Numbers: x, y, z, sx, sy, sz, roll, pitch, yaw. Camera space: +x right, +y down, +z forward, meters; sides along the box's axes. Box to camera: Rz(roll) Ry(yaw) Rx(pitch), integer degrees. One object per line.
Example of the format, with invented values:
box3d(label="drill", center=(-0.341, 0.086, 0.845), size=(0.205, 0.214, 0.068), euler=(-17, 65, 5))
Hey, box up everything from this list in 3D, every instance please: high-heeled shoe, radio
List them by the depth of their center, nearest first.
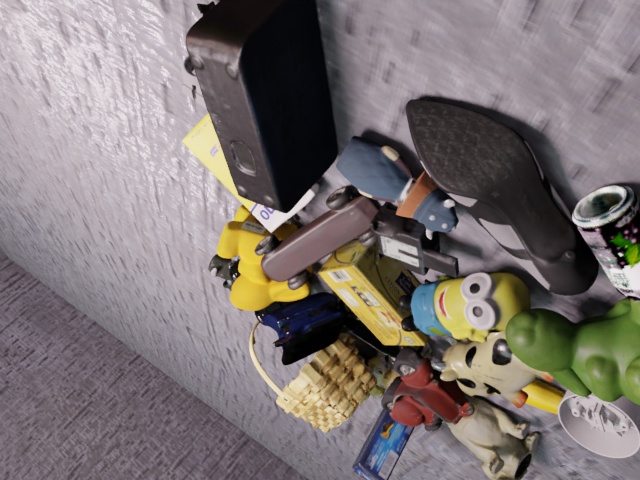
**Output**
box3d(label="high-heeled shoe", center=(0.187, -0.045, 0.555), size=(0.249, 0.086, 0.145), euler=(52, -169, 18))
box3d(label="radio", center=(-0.052, -0.147, 0.584), size=(0.073, 0.131, 0.229), euler=(20, 146, 27))

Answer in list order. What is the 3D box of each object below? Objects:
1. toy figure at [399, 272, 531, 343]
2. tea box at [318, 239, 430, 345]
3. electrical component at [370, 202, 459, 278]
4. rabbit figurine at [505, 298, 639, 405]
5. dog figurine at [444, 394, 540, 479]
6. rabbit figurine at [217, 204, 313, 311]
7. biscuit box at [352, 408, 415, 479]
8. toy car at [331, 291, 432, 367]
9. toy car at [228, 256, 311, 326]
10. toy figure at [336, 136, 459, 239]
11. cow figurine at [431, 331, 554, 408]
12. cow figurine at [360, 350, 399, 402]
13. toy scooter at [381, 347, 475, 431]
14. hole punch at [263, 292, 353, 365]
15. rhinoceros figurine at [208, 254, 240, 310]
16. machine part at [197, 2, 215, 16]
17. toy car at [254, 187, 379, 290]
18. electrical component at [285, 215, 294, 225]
box3d(label="toy figure", center=(0.181, 0.082, 0.689), size=(0.180, 0.089, 0.082), euler=(-25, 87, 58))
box3d(label="tea box", center=(0.091, 0.079, 0.803), size=(0.169, 0.068, 0.098), euler=(48, 150, -18))
box3d(label="electrical component", center=(0.126, 0.004, 0.679), size=(0.119, 0.048, 0.074), euler=(16, 144, 34))
box3d(label="rabbit figurine", center=(0.289, 0.109, 0.577), size=(0.170, 0.121, 0.159), euler=(8, 162, 21))
box3d(label="dog figurine", center=(0.269, 0.329, 0.945), size=(0.191, 0.121, 0.172), euler=(28, 149, 47))
box3d(label="rabbit figurine", center=(-0.091, 0.044, 0.887), size=(0.162, 0.122, 0.173), euler=(16, 115, -7))
box3d(label="biscuit box", center=(0.135, 0.346, 0.989), size=(0.059, 0.203, 0.062), euler=(34, 152, 6))
box3d(label="toy car", center=(0.098, 0.152, 0.913), size=(0.202, 0.056, 0.073), euler=(32, 144, 11))
box3d(label="toy car", center=(-0.092, 0.082, 0.987), size=(0.161, 0.109, 0.103), euler=(48, 176, 4))
box3d(label="toy figure", center=(0.093, -0.063, 0.616), size=(0.154, 0.058, 0.064), euler=(33, 156, 2))
box3d(label="cow figurine", center=(0.238, 0.167, 0.744), size=(0.127, 0.085, 0.194), euler=(32, 148, 14))
box3d(label="cow figurine", center=(0.098, 0.256, 1.050), size=(0.098, 0.068, 0.167), euler=(47, 149, 5))
box3d(label="toy scooter", center=(0.172, 0.254, 0.855), size=(0.135, 0.075, 0.183), euler=(29, 143, 20))
box3d(label="hole punch", center=(-0.028, 0.130, 0.875), size=(0.092, 0.142, 0.115), euler=(62, 157, 25))
box3d(label="rhinoceros figurine", center=(-0.142, 0.094, 1.084), size=(0.190, 0.073, 0.112), euler=(31, 151, 14))
box3d(label="machine part", center=(-0.108, -0.210, 0.636), size=(0.084, 0.039, 0.138), euler=(1, 134, 12))
box3d(label="toy car", center=(-0.002, -0.002, 0.758), size=(0.202, 0.053, 0.089), euler=(-34, 109, 26))
box3d(label="electrical component", center=(-0.070, -0.068, 0.810), size=(0.102, 0.045, 0.078), euler=(45, 179, -5))
